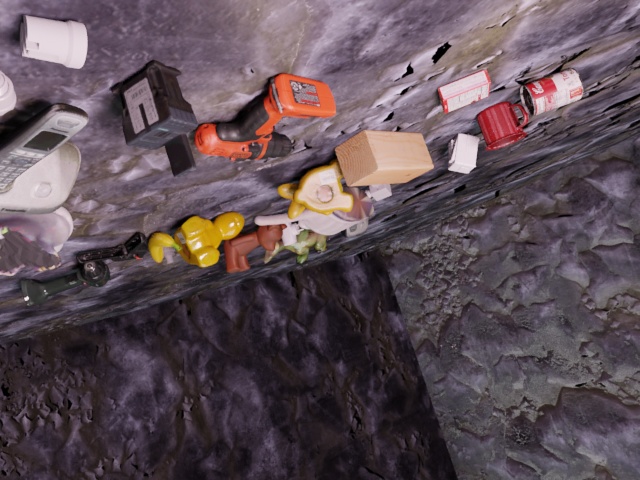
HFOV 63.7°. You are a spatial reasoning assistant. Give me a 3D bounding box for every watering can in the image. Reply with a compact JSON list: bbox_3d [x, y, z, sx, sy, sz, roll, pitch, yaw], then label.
[{"bbox_3d":[0.005,-0.075,1.491,0.348,0.105,0.221,0,162,-35],"label":"watering can"}]

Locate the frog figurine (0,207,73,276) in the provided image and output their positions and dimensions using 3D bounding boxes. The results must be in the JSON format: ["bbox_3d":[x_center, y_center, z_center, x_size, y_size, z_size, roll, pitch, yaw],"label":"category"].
[{"bbox_3d":[-0.486,-0.017,0.876,0.137,0.120,0.162,-26,-153,3],"label":"frog figurine"}]

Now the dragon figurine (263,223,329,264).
[{"bbox_3d":[-0.026,-0.027,1.793,0.414,0.123,0.239,-30,169,-18],"label":"dragon figurine"}]
